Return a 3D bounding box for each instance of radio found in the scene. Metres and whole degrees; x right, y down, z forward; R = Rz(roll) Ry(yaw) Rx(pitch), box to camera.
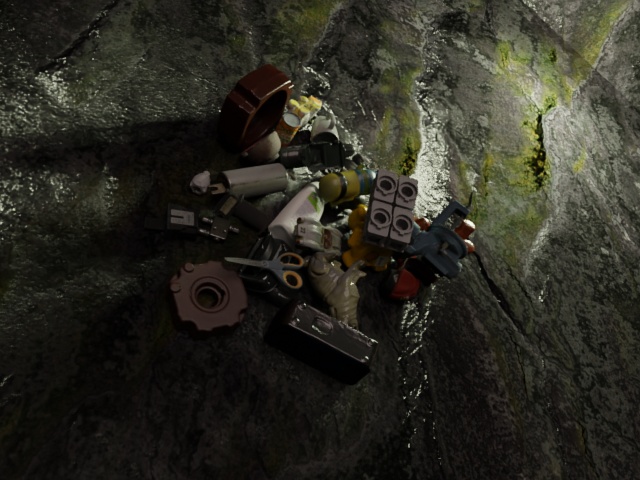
[{"bbox_3d":[0.005,0.222,1.166,0.229,0.131,0.073,28,53,-7],"label":"radio"}]

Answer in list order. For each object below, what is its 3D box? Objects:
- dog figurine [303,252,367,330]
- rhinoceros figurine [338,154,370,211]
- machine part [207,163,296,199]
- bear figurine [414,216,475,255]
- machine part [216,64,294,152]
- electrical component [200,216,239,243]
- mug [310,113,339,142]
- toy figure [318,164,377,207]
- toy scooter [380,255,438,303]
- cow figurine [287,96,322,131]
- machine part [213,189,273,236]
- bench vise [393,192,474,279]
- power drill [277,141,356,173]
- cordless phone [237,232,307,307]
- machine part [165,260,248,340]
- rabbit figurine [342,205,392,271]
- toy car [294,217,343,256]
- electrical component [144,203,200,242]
[{"bbox_3d":[0.019,0.136,1.264,0.173,0.121,0.190,10,67,21],"label":"dog figurine"},{"bbox_3d":[0.097,-0.165,1.507,0.112,0.073,0.190,14,54,-16],"label":"rhinoceros figurine"},{"bbox_3d":[-0.170,-0.148,1.363,0.243,0.079,0.079,-16,67,-32],"label":"machine part"},{"bbox_3d":[0.312,-0.020,1.484,0.196,0.132,0.120,32,46,-12],"label":"bear figurine"},{"bbox_3d":[-0.173,-0.348,1.415,0.087,0.201,0.201,39,51,4],"label":"machine part"},{"bbox_3d":[-0.241,-0.022,1.280,0.094,0.021,0.063,19,53,-15],"label":"electrical component"},{"bbox_3d":[0.012,-0.319,1.553,0.081,0.109,0.107,7,43,-17],"label":"mug"},{"bbox_3d":[0.081,-0.148,1.388,0.180,0.089,0.082,-11,68,-18],"label":"toy figure"},{"bbox_3d":[0.240,0.100,1.401,0.135,0.075,0.184,31,46,-2],"label":"toy scooter"},{"bbox_3d":[-0.051,-0.363,1.566,0.068,0.098,0.167,36,32,7],"label":"cow figurine"},{"bbox_3d":[-0.184,-0.064,1.309,0.139,0.084,0.039,30,25,-16],"label":"machine part"},{"bbox_3d":[0.301,-0.024,1.383,0.224,0.128,0.240,39,70,17],"label":"bench vise"},{"bbox_3d":[0.008,-0.229,1.428,0.232,0.085,0.207,-8,18,-11],"label":"power drill"},{"bbox_3d":[-0.091,0.084,1.260,0.184,0.089,0.146,38,49,-13],"label":"cordless phone"},{"bbox_3d":[-0.242,0.126,1.159,0.179,0.056,0.179,13,55,-19],"label":"machine part"},{"bbox_3d":[0.113,-0.023,1.389,0.122,0.162,0.173,-2,41,-13],"label":"rabbit figurine"},{"bbox_3d":[-0.003,-0.004,1.306,0.201,0.056,0.073,23,67,-59],"label":"toy car"},{"bbox_3d":[-0.338,-0.043,1.231,0.119,0.047,0.075,11,54,-22],"label":"electrical component"}]
